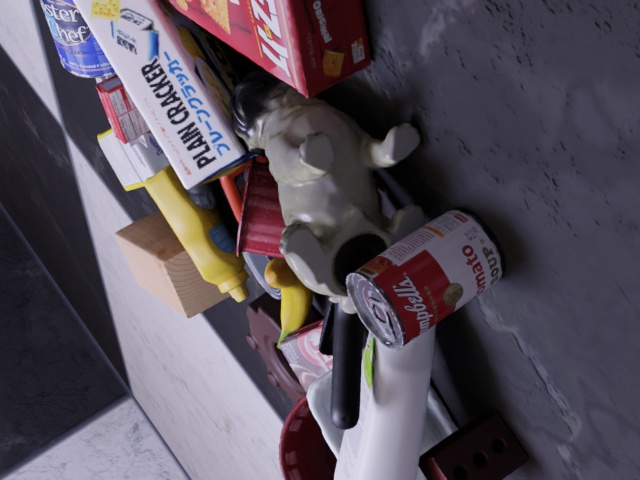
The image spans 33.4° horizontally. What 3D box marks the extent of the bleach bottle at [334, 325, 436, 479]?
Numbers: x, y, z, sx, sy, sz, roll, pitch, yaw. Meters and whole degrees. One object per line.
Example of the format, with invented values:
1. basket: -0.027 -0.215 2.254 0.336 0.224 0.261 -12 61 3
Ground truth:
1. bleach bottle: 0.065 0.131 0.942 0.102 0.068 0.251 -109 25 -63

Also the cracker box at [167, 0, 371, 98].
1. cracker box: -0.061 -0.225 0.815 0.214 0.072 0.164 40 154 41

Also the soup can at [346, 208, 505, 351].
1. soup can: 0.080 0.029 0.808 0.068 0.102 0.068 48 158 26

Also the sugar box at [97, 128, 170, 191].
1. sugar box: -0.253 -0.122 1.474 0.093 0.048 0.176 62 157 -11

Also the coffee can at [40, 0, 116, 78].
1. coffee can: -0.256 -0.266 1.180 0.103 0.102 0.140 44 157 34

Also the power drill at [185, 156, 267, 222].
1. power drill: -0.116 -0.078 1.191 0.188 0.057 0.184 37 156 43

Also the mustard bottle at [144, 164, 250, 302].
1. mustard bottle: -0.144 -0.007 1.336 0.191 0.058 0.096 59 -168 -5

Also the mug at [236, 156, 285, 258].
1. mug: -0.026 -0.034 0.972 0.093 0.081 0.117 101 178 -57

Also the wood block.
1. wood block: -0.204 0.028 1.508 0.206 0.090 0.091 22 136 59

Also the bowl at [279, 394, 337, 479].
1. bowl: 0.037 0.241 1.214 0.162 0.162 0.055 52 -168 17

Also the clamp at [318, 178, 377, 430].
1. clamp: 0.026 0.050 0.938 0.164 0.036 0.210 -100 16 -65

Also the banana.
1. banana: -0.030 0.055 1.146 0.037 0.069 0.198 9 154 8

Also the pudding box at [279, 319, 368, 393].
1. pudding box: 0.022 0.138 1.150 0.090 0.039 0.113 -26 99 36

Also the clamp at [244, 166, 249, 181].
1. clamp: -0.007 0.001 1.077 0.172 0.039 0.120 45 173 30

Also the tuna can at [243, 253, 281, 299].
1. tuna can: -0.055 0.023 1.229 0.086 0.033 0.086 48 158 26

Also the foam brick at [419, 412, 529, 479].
1. foam brick: 0.136 0.199 0.966 0.053 0.078 0.051 57 162 4

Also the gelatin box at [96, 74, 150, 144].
1. gelatin box: -0.205 -0.163 1.227 0.030 0.089 0.073 39 154 43
